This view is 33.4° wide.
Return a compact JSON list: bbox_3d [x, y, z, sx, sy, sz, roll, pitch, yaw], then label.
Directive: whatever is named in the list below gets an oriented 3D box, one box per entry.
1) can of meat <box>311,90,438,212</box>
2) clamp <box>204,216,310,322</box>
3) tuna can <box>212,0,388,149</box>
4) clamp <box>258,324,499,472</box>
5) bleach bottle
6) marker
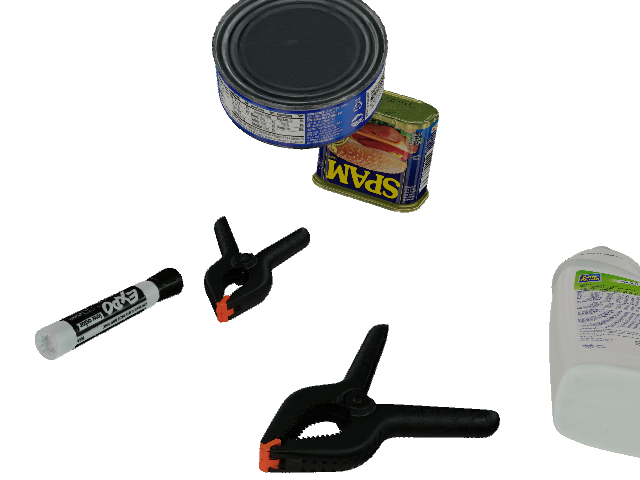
[{"bbox_3d":[0.048,-0.082,0.923,0.102,0.084,0.057,19,33,19],"label":"can of meat"},{"bbox_3d":[-0.079,0.031,1.257,0.120,0.039,0.171,-2,41,10],"label":"clamp"},{"bbox_3d":[-0.010,-0.087,0.531,0.086,0.086,0.034,0,-35,0],"label":"tuna can"},{"bbox_3d":[0.041,0.154,0.930,0.209,0.036,0.165,-25,42,-37],"label":"clamp"},{"bbox_3d":[0.226,0.066,0.810,0.102,0.068,0.250,10,24,9],"label":"bleach bottle"},{"bbox_3d":[-0.124,0.042,0.650,0.020,0.020,0.120,0,17,32],"label":"marker"}]
